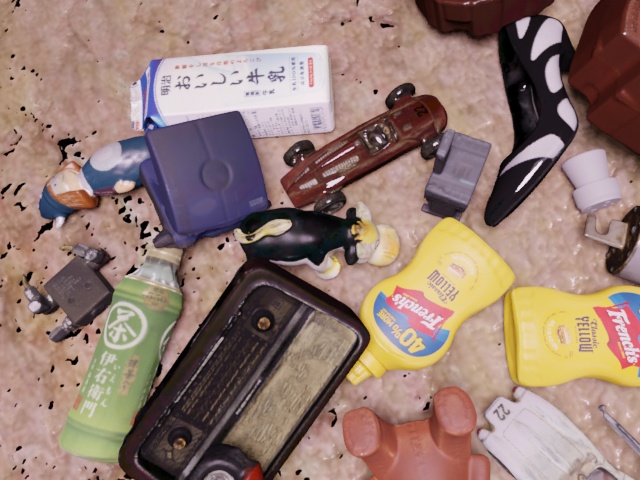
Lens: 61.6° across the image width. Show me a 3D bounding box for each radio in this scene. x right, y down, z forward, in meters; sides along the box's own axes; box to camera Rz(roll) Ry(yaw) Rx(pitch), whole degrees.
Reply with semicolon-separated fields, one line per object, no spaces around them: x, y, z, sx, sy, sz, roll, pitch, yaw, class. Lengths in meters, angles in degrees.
-0.071;0.136;0.501;0.131;0.073;0.229;35;90;-9;radio

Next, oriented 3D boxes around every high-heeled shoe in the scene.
0.206;-0.142;0.584;0.145;0.086;0.249;36;76;15;high-heeled shoe

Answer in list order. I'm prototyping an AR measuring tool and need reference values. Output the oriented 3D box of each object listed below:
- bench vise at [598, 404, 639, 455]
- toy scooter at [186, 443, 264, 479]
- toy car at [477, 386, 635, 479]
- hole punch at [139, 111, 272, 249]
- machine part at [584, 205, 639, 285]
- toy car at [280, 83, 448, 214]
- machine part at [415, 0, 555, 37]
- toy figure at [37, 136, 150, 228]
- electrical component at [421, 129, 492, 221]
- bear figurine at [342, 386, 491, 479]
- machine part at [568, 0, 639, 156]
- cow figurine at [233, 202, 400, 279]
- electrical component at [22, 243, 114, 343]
0.367;0.139;0.402;0.224;0.240;0.129;-32;76;6;bench vise
-0.081;0.272;0.436;0.135;0.075;0.184;35;92;4;toy scooter
0.238;0.223;0.493;0.202;0.056;0.073;42;82;13;toy car
-0.120;-0.066;0.566;0.142;0.092;0.116;-21;75;-31;hole punch
0.380;0.029;0.521;0.243;0.079;0.079;21;78;9;machine part
0.050;-0.102;0.601;0.202;0.053;0.089;-28;77;-4;toy car
0.190;-0.311;0.620;0.179;0.056;0.179;-8;58;13;machine part
-0.258;-0.071;0.618;0.154;0.057;0.064;-25;29;-2;toy figure
0.140;-0.071;0.549;0.048;0.119;0.075;22;75;10;electrical component
0.095;0.243;0.442;0.120;0.131;0.196;-13;47;9;bear figurine
0.365;-0.171;0.540;0.201;0.087;0.201;30;65;-3;machine part
0.000;-0.004;0.555;0.167;0.098;0.068;-5;68;4;cow figurine
-0.273;0.052;0.591;0.102;0.045;0.078;-38;74;-5;electrical component
